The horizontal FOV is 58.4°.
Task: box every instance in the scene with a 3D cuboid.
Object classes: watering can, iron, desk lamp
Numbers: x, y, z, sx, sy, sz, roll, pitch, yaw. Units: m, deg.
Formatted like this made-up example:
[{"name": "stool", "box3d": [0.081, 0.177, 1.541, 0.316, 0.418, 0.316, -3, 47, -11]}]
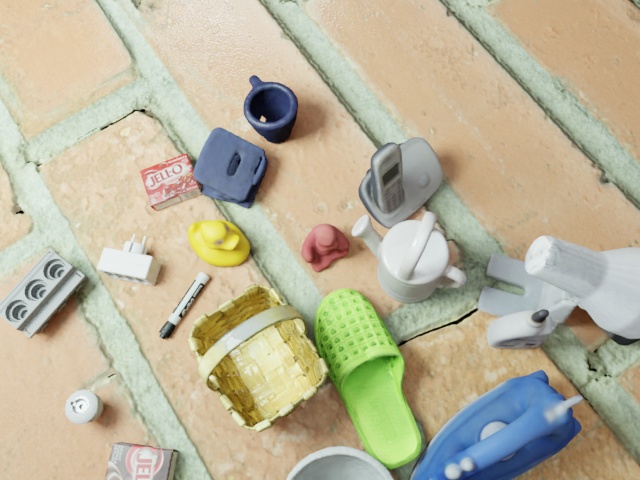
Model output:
[{"name": "watering can", "box3d": [0.130, 0.021, 0.840, 0.172, 0.194, 0.101, 5, 70, 5]}, {"name": "iron", "box3d": [0.235, 0.276, 0.772, 0.258, 0.141, 0.118, -29, 71, -8]}, {"name": "desk lamp", "box3d": [0.349, 0.065, 0.805, 0.203, 0.213, 0.118, 16, 72, 8]}]

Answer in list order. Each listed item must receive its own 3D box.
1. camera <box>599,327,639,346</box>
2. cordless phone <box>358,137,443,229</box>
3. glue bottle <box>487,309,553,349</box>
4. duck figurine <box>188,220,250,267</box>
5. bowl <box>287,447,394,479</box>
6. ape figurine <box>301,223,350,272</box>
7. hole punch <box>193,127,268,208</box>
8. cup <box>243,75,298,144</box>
[{"name": "camera", "box3d": [0.509, 0.112, 0.841, 0.143, 0.101, 0.136, -31, 72, -9]}, {"name": "cordless phone", "box3d": [0.130, -0.111, 0.893, 0.094, 0.185, 0.148, 42, 77, 16]}, {"name": "glue bottle", "box3d": [0.291, 0.122, 0.808, 0.078, 0.173, 0.037, 3, 70, 4]}, {"name": "duck figurine", "box3d": [-0.168, -0.005, 0.920, 0.104, 0.086, 0.077, 23, 73, 10]}, {"name": "bowl", "box3d": [0.029, 0.371, 0.782, 0.167, 0.075, 0.167, -1, 70, 2]}, {"name": "ape figurine", "box3d": [0.008, 0.003, 0.906, 0.077, 0.092, 0.076, 3, 70, 4]}, {"name": "hole punch", "box3d": [-0.146, -0.122, 0.958, 0.101, 0.091, 0.109, 16, 72, 8]}, {"name": "cup", "box3d": [-0.087, -0.219, 0.989, 0.092, 0.095, 0.117, -29, 71, -8]}]
